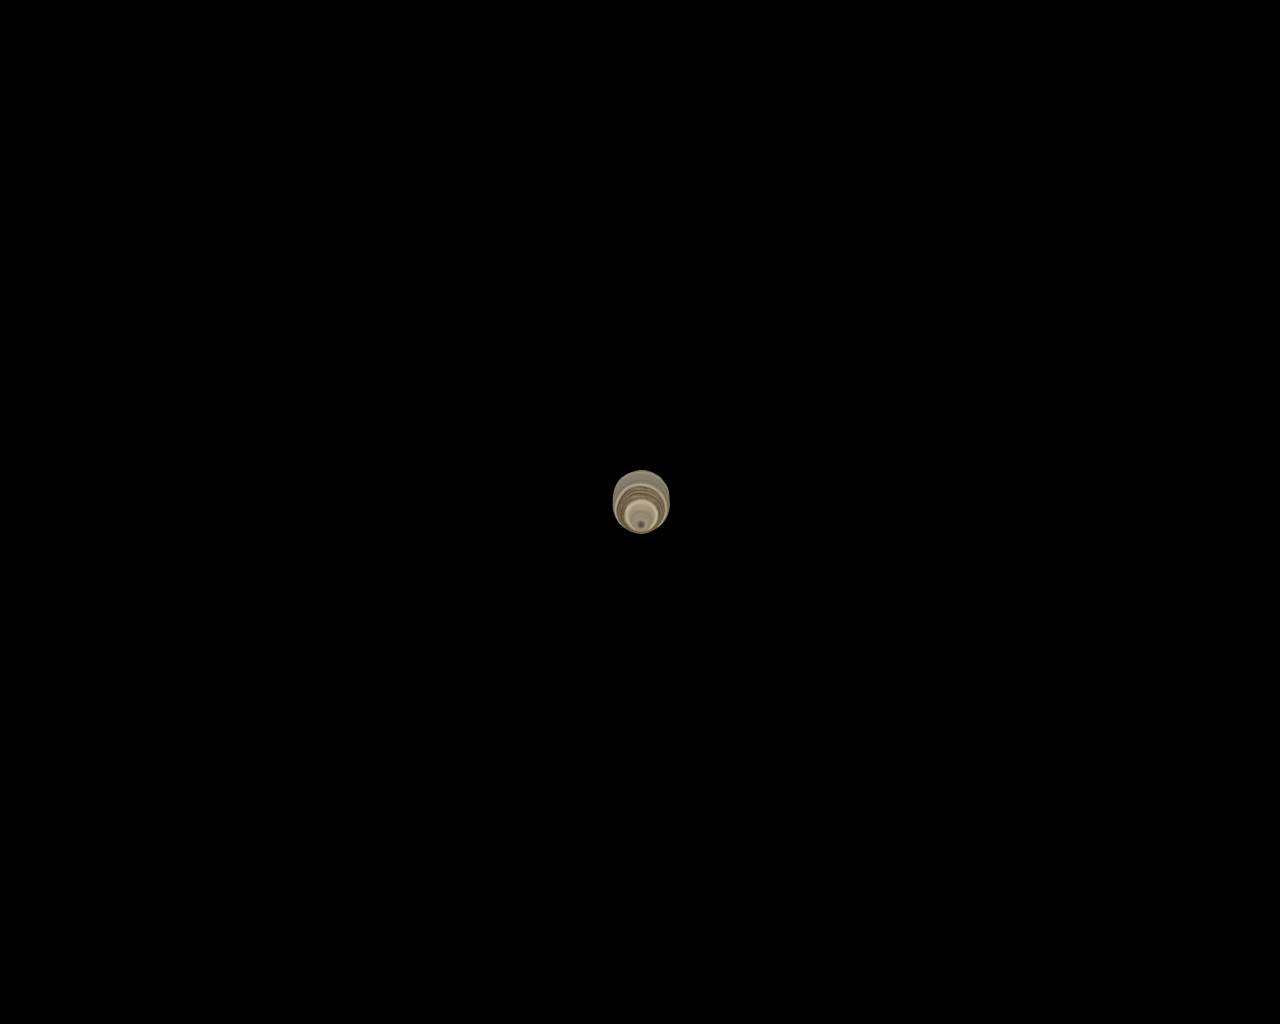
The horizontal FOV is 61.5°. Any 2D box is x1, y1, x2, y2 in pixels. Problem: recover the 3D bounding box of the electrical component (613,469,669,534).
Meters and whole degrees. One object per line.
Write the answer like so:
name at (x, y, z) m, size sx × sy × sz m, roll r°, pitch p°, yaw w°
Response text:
electrical component at (0.001, -0.003, 0.650) m, size 0.035 × 0.035 × 0.061 m, roll 0°, pitch 19°, yaw 0°
